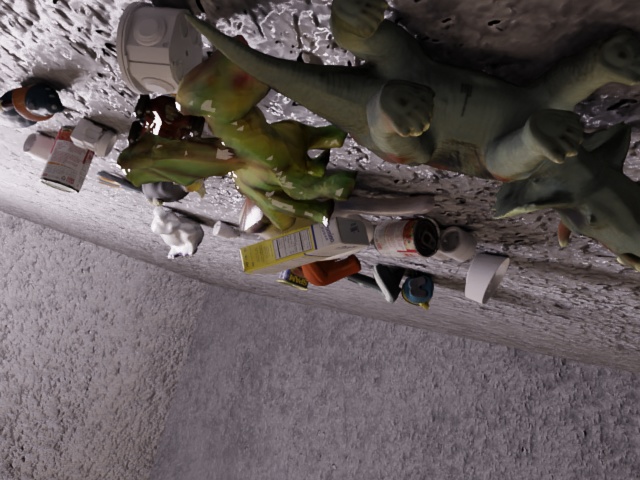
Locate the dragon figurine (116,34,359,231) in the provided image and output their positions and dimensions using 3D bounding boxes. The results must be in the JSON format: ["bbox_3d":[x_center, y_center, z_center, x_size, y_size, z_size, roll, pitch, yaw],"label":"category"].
[{"bbox_3d":[-0.099,-0.080,0.583,0.242,0.124,0.404,7,160,-16],"label":"dragon figurine"}]

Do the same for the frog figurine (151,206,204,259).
[{"bbox_3d":[-0.397,-0.037,1.413,0.138,0.124,0.157,11,133,50],"label":"frog figurine"}]

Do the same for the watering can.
[{"bbox_3d":[0.003,-0.043,0.852,0.223,0.106,0.343,25,149,-26],"label":"watering can"}]
